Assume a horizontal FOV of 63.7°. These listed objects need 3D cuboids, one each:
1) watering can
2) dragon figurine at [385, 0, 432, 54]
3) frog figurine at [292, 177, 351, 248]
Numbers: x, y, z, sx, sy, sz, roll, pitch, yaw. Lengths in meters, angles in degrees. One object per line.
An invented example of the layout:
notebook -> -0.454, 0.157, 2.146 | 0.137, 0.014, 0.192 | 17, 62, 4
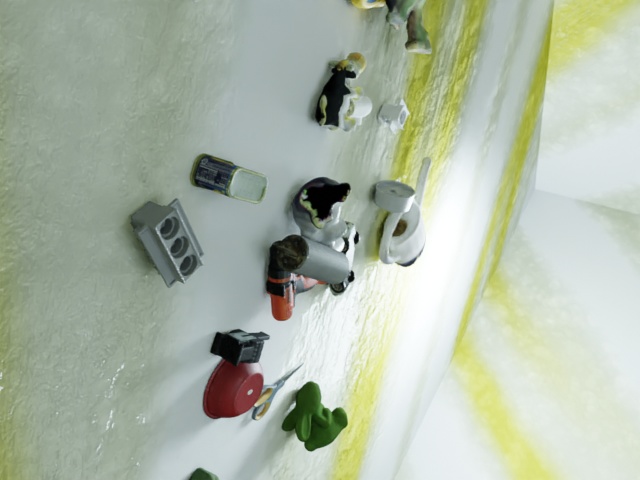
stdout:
watering can -> 0.272, -0.063, 1.545 | 0.104, 0.353, 0.220 | 19, -23, 29
dragon figurine -> 0.192, -0.561, 1.075 | 0.122, 0.247, 0.403 | 10, -23, 26
frog figurine -> 0.003, -0.056, 1.117 | 0.123, 0.140, 0.156 | 14, -22, 6
